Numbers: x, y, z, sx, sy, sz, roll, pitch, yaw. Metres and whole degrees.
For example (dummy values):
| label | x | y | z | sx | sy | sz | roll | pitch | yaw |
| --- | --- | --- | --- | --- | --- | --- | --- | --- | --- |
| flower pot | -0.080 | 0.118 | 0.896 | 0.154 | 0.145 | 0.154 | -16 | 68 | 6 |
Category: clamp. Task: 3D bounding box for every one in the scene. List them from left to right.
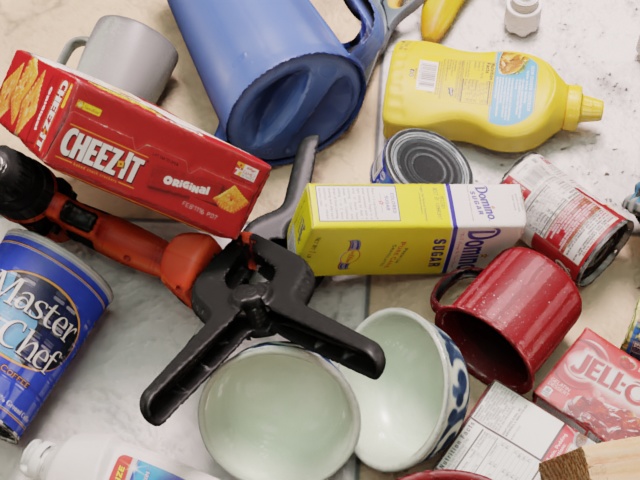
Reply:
| label | x | y | z | sx | sy | sz | roll | pitch | yaw |
| --- | --- | --- | --- | --- | --- | --- | --- | --- | --- |
| clamp | -0.037 | 0.053 | 0.775 | 0.164 | 0.036 | 0.210 | -8 | 29 | 5 |
| clamp | -0.006 | 0.001 | 0.905 | 0.120 | 0.039 | 0.171 | 32 | 70 | 10 |

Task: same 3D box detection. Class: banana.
| label | x | y | z | sx | sy | sz | roll | pitch | yaw |
| --- | --- | --- | --- | --- | --- | --- | --- | --- | --- |
| banana | 0.163 | -0.265 | 1.047 | 0.197 | 0.037 | 0.070 | -34 | 63 | -14 |

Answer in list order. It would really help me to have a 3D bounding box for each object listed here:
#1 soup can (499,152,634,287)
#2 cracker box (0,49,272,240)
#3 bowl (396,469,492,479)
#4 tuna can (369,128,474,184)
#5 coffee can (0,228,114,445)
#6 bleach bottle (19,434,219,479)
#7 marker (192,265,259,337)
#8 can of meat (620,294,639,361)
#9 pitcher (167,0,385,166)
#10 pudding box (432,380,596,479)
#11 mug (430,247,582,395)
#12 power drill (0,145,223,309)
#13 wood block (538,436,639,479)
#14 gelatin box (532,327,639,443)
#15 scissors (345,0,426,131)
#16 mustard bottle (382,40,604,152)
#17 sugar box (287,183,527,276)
| label | x | y | z | sx | sy | sz | roll | pitch | yaw |
| --- | --- | --- | --- | --- | --- | --- | --- | --- | --- |
| soup can | 0.198 | -0.018 | 0.887 | 0.068 | 0.068 | 0.102 | -41 | 65 | -17 |
| cracker box | -0.158 | -0.079 | 0.848 | 0.214 | 0.164 | 0.072 | 32 | 98 | 60 |
| bowl | 0.090 | 0.247 | 0.749 | 0.162 | 0.055 | 0.162 | -3 | 65 | 7 |
| tuna can | 0.088 | -0.054 | 0.918 | 0.086 | 0.034 | 0.086 | 12 | 53 | -16 |
| coffee can | -0.246 | 0.076 | 0.853 | 0.103 | 0.103 | 0.140 | 23 | 65 | 16 |
| bleach bottle | -0.116 | 0.215 | 0.787 | 0.251 | 0.068 | 0.102 | 20 | 63 | 18 |
| marker | -0.084 | 0.057 | 0.897 | 0.020 | 0.020 | 0.121 | 23 | 65 | 17 |
| can of meat | 0.293 | 0.059 | 0.842 | 0.084 | 0.057 | 0.102 | 20 | 64 | 18 |
| pitcher | -0.057 | -0.202 | 0.979 | 0.149 | 0.145 | 0.243 | -10 | 54 | -27 |
| pudding box | 0.153 | 0.172 | 0.801 | 0.114 | 0.039 | 0.090 | 31 | 69 | 22 |
| mug | 0.142 | 0.056 | 0.843 | 0.117 | 0.093 | 0.081 | 25 | 59 | 38 |
| power drill | -0.175 | -0.011 | 0.861 | 0.188 | 0.184 | 0.057 | 25 | 82 | 8 |
| wood block | 0.269 | 0.175 | 0.733 | 0.206 | 0.091 | 0.090 | -7 | 71 | -11 |
| gelatin box | 0.221 | 0.121 | 0.828 | 0.089 | 0.030 | 0.073 | 36 | 69 | 22 |
| scissors | 0.043 | -0.198 | 1.029 | 0.096 | 0.016 | 0.201 | 24 | 77 | 39 |
| mustard bottle | 0.156 | -0.126 | 0.957 | 0.192 | 0.058 | 0.096 | 7 | 61 | 9 |
| sugar box | 0.067 | -0.007 | 0.852 | 0.176 | 0.093 | 0.048 | 1 | 64 | -12 |
